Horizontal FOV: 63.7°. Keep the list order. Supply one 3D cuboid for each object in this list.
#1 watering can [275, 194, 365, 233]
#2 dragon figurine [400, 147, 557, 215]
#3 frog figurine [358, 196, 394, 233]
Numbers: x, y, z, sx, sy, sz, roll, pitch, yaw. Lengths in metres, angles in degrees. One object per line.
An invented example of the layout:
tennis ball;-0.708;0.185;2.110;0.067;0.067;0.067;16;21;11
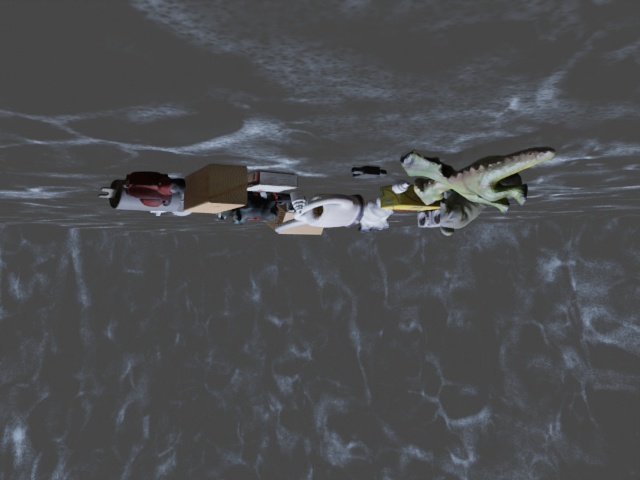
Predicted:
watering can;0.005;-0.086;1.709;0.224;0.105;0.343;0;165;-31
dragon figurine;0.283;-0.137;1.050;0.243;0.123;0.406;7;169;2
frog figurine;0.195;-0.112;1.835;0.137;0.126;0.155;7;141;2
